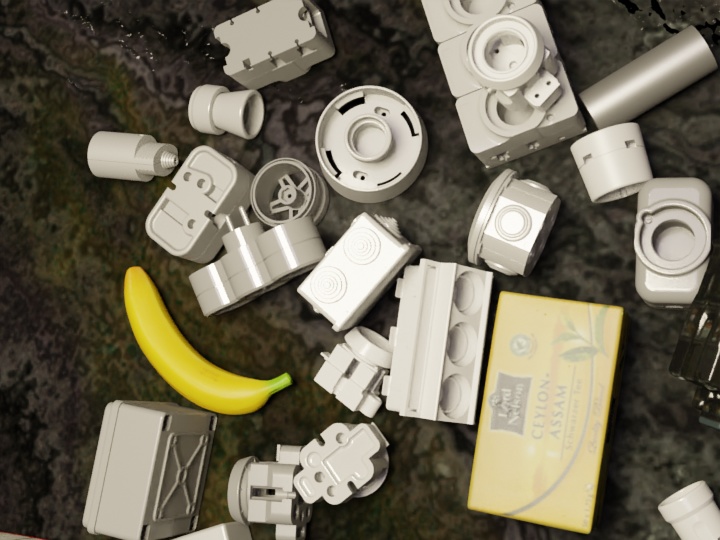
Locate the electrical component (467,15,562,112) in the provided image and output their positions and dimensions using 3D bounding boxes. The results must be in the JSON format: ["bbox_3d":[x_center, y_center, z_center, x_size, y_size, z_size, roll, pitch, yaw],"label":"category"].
[{"bbox_3d":[0.114,-0.159,0.815,0.058,0.057,0.078,-47,70,7],"label":"electrical component"}]

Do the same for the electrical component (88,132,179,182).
[{"bbox_3d":[-0.206,-0.104,0.998,0.081,0.043,0.043,7,84,20],"label":"electrical component"}]

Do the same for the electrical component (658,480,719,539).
[{"bbox_3d":[0.249,0.185,0.793,0.040,0.040,0.046,-33,79,12],"label":"electrical component"}]

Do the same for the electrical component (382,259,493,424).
[{"bbox_3d":[0.061,0.058,0.862,0.063,0.079,0.121,1,81,50],"label":"electrical component"}]

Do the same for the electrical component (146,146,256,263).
[{"bbox_3d":[-0.137,-0.056,0.957,0.054,0.059,0.095,37,95,21],"label":"electrical component"}]

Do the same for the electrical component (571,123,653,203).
[{"bbox_3d":[0.199,-0.083,0.844,0.055,0.055,0.047,-19,79,16],"label":"electrical component"}]

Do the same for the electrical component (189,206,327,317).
[{"bbox_3d":[-0.094,-0.017,0.916,0.138,0.052,0.073,-26,84,36],"label":"electrical component"}]

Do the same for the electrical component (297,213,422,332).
[{"bbox_3d":[0.000,0.000,0.879,0.048,0.100,0.099,42,97,8],"label":"electrical component"}]

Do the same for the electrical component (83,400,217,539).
[{"bbox_3d":[-0.175,0.168,0.910,0.056,0.109,0.108,9,85,18],"label":"electrical component"}]

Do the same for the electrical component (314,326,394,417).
[{"bbox_3d":[0.000,0.081,0.895,0.066,0.048,0.055,36,102,21],"label":"electrical component"}]

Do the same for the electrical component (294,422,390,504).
[{"bbox_3d":[-0.009,0.157,0.879,0.078,0.057,0.058,-40,71,10],"label":"electrical component"}]

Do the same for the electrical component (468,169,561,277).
[{"bbox_3d":[0.121,-0.035,0.851,0.051,0.080,0.080,24,90,16],"label":"electrical component"}]

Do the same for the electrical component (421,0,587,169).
[{"bbox_3d":[0.117,-0.173,0.882,0.089,0.062,0.150,-20,75,16],"label":"electrical component"}]

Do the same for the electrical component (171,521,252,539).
[{"bbox_3d":[-0.132,0.261,0.913,0.083,0.047,0.075,-21,75,16],"label":"electrical component"}]

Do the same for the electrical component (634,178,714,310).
[{"bbox_3d":[0.239,-0.020,0.816,0.054,0.059,0.095,1,82,20],"label":"electrical component"}]

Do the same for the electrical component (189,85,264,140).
[{"bbox_3d":[-0.121,-0.143,0.972,0.055,0.045,0.045,10,85,21],"label":"electrical component"}]

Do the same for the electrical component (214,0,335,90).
[{"bbox_3d":[-0.074,-0.202,0.958,0.089,0.056,0.050,-20,75,16],"label":"electrical component"}]

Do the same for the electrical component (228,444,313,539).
[{"bbox_3d":[-0.075,0.185,0.899,0.057,0.058,0.078,0,81,17],"label":"electrical component"}]

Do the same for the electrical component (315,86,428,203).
[{"bbox_3d":[0.009,-0.108,0.923,0.099,0.064,0.099,0,86,7],"label":"electrical component"}]
